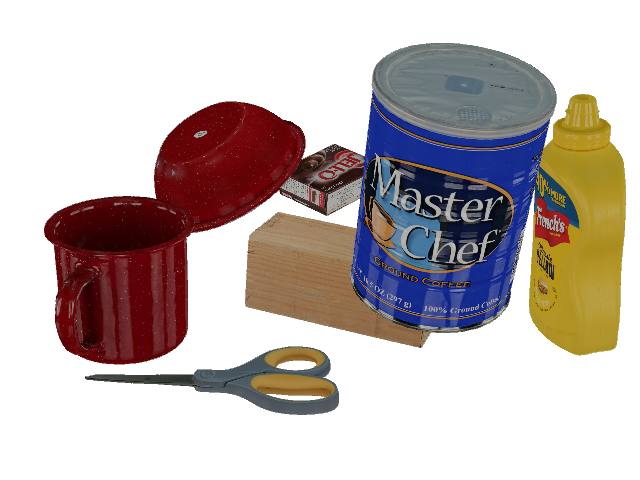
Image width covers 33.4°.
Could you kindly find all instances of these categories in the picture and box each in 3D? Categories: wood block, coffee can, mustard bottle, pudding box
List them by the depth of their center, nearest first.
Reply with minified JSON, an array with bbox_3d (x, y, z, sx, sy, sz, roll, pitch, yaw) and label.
[{"bbox_3d":[0.075,-0.031,0.632,0.103,0.140,0.103,3,35,-3],"label":"coffee can"},{"bbox_3d":[0.194,-0.016,0.804,0.058,0.192,0.096,-8,26,-9],"label":"mustard bottle"},{"bbox_3d":[0.029,0.041,1.186,0.206,0.091,0.090,12,24,17],"label":"wood block"},{"bbox_3d":[0.014,-0.081,1.395,0.090,0.039,0.113,25,42,37],"label":"pudding box"}]

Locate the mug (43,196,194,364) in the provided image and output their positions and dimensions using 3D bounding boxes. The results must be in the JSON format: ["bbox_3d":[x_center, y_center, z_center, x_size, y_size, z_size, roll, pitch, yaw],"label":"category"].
[{"bbox_3d":[-0.130,0.031,0.672,0.093,0.081,0.117,8,25,15],"label":"mug"}]

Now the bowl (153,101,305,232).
[{"bbox_3d":[-0.098,-0.081,0.999,0.162,0.055,0.162,-21,35,15],"label":"bowl"}]

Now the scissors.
[{"bbox_3d":[-0.079,0.105,0.866,0.202,0.016,0.096,8,24,15],"label":"scissors"}]
